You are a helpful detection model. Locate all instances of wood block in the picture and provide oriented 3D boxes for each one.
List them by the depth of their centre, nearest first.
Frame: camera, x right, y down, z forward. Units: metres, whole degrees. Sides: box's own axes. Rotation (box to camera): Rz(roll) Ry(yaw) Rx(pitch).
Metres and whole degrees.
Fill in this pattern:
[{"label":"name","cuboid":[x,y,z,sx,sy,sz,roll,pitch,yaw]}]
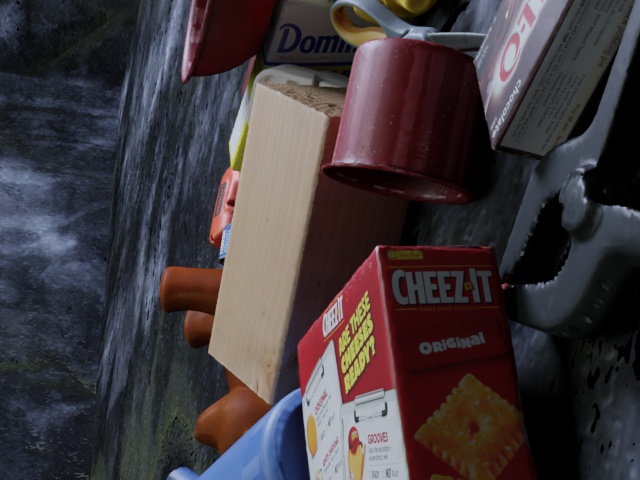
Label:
[{"label":"wood block","cuboid":[-0.004,0.001,0.756,0.091,0.090,0.206,31,116,47]}]

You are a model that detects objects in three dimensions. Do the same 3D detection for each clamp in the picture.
[{"label":"clamp","cuboid":[0.126,-0.027,0.459,0.210,0.036,0.164,125,150,-63]}]

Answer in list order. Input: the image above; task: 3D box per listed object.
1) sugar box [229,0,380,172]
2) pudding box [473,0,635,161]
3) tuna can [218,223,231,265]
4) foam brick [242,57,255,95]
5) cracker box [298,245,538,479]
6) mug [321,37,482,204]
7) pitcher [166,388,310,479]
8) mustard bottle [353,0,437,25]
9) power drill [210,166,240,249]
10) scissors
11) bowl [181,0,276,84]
[{"label":"sugar box","cuboid":[-0.011,-0.129,0.890,0.048,0.093,0.176,-99,22,-44]},{"label":"pudding box","cuboid":[0.115,-0.107,0.517,0.090,0.039,0.114,-87,14,-53]},{"label":"tuna can","cuboid":[-0.047,0.009,0.960,0.086,0.086,0.034,153,126,-71]},{"label":"foam brick","cuboid":[-0.046,-0.172,1.110,0.053,0.051,0.078,-103,26,-50]},{"label":"cracker box","cuboid":[0.049,0.130,0.541,0.164,0.072,0.214,125,142,-63]},{"label":"mug","cuboid":[0.058,-0.070,0.657,0.117,0.093,0.081,27,-106,-69]},{"label":"pitcher","cuboid":[-0.023,0.202,0.727,0.243,0.149,0.145,126,161,-50]},{"label":"mustard bottle","cuboid":[0.051,-0.210,0.780,0.191,0.058,0.096,-106,34,-54]},{"label":"power drill","cuboid":[-0.057,-0.059,1.053,0.188,0.057,0.184,126,160,-55]},{"label":"scissors","cuboid":[0.074,-0.116,0.707,0.202,0.016,0.096,33,156,49]},{"label":"bowl","cuboid":[-0.068,-0.199,0.856,0.162,0.055,0.162,-169,90,-76]}]
